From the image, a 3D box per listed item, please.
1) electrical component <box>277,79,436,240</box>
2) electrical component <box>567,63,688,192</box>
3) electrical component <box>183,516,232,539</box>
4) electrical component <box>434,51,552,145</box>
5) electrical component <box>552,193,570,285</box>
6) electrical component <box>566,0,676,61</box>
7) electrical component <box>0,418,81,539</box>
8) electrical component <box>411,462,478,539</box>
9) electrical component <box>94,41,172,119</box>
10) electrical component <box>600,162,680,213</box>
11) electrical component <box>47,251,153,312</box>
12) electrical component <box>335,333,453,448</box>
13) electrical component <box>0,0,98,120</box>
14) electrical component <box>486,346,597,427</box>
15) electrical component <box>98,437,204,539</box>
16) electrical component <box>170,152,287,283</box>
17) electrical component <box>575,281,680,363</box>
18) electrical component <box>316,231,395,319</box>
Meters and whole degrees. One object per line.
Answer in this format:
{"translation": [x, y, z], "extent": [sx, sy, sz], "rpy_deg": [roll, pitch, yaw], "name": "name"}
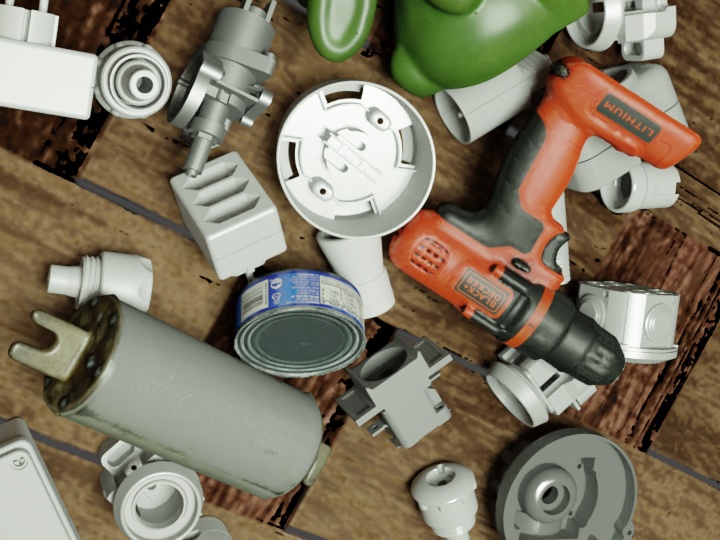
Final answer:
{"translation": [-0.006, -0.075, 0.698], "extent": [0.099, 0.064, 0.099], "rpy_deg": [-3, 109, -10], "name": "electrical component"}
{"translation": [0.178, -0.106, 0.767], "extent": [0.095, 0.054, 0.059], "rpy_deg": [-32, 111, -11], "name": "electrical component"}
{"translation": [-0.105, 0.227, 0.736], "extent": [0.054, 0.059, 0.095], "rpy_deg": [-15, 107, -17], "name": "electrical component"}
{"translation": [0.096, -0.125, 0.738], "extent": [0.081, 0.043, 0.043], "rpy_deg": [-32, 111, -11], "name": "electrical component"}
{"translation": [0.128, -0.021, 0.774], "extent": [0.043, 0.043, 0.081], "rpy_deg": [-12, 106, -17], "name": "electrical component"}
{"translation": [0.179, -0.184, 0.748], "extent": [0.057, 0.058, 0.078], "rpy_deg": [-12, 106, -21], "name": "electrical component"}
{"translation": [-0.240, 0.166, 0.673], "extent": [0.109, 0.056, 0.108], "rpy_deg": [-24, 109, -14], "name": "electrical component"}
{"translation": [0.067, 0.177, 0.798], "extent": [0.048, 0.048, 0.062], "rpy_deg": [-23, 115, -14], "name": "electrical component"}
{"translation": [-0.134, -0.112, 0.644], "extent": [0.048, 0.062, 0.048], "rpy_deg": [-5, 104, -19], "name": "electrical component"}
{"translation": [0.208, -0.063, 0.797], "extent": [0.046, 0.040, 0.040], "rpy_deg": [-3, 103, -26], "name": "electrical component"}
{"translation": [-0.163, 0.009, 0.673], "extent": [0.062, 0.043, 0.043], "rpy_deg": [8, 100, -20], "name": "electrical component"}
{"translation": [0.029, 0.087, 0.764], "extent": [0.081, 0.042, 0.063], "rpy_deg": [-34, 115, -9], "name": "electrical component"}
{"translation": [-0.197, -0.132, 0.625], "extent": [0.083, 0.047, 0.075], "rpy_deg": [7, 98, -22], "name": "electrical component"}
{"translation": [0.131, 0.078, 0.791], "extent": [0.057, 0.058, 0.078], "rpy_deg": [-40, 112, -11], "name": "electrical component"}
{"translation": [-0.135, 0.146, 0.707], "extent": [0.058, 0.057, 0.078], "rpy_deg": [-41, 113, -7], "name": "electrical component"}
{"translation": [-0.080, -0.022, 0.689], "extent": [0.047, 0.065, 0.076], "rpy_deg": [-26, 139, -13], "name": "electrical component"}
{"translation": [0.195, 0.038, 0.794], "extent": [0.080, 0.080, 0.051], "rpy_deg": [4, 97, -21], "name": "electrical component"}
{"translation": [0.000, 0.000, 0.733], "extent": [0.044, 0.044, 0.065], "rpy_deg": [-23, 114, -14], "name": "electrical component"}
